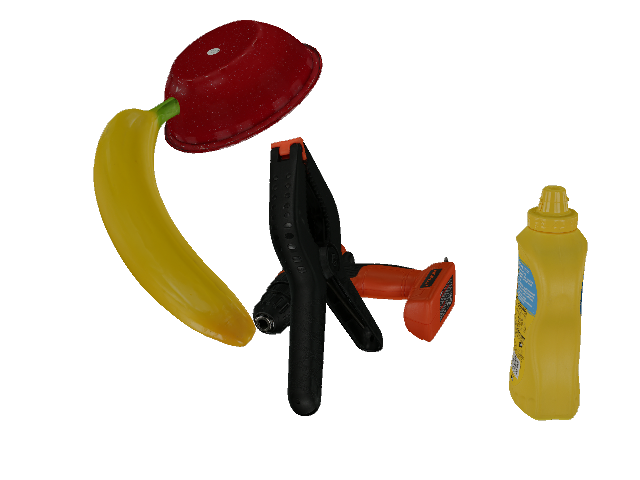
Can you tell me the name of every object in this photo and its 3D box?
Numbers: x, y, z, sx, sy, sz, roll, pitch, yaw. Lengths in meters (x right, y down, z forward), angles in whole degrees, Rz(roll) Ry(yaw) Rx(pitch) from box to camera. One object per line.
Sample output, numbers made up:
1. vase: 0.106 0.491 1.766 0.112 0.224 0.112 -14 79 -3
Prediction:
1. bowl: -0.082 -0.150 0.962 0.162 0.055 0.162 -20 35 15
2. clamp: 0.000 0.021 0.867 0.036 0.210 0.164 -9 2 24
3. power drill: 0.039 0.058 1.141 0.188 0.057 0.184 9 29 22
4. banana: -0.098 -0.016 0.648 0.069 0.198 0.037 -13 -33 -12
5. mustard bottle: 0.193 0.048 0.903 0.058 0.192 0.096 -1 18 2
